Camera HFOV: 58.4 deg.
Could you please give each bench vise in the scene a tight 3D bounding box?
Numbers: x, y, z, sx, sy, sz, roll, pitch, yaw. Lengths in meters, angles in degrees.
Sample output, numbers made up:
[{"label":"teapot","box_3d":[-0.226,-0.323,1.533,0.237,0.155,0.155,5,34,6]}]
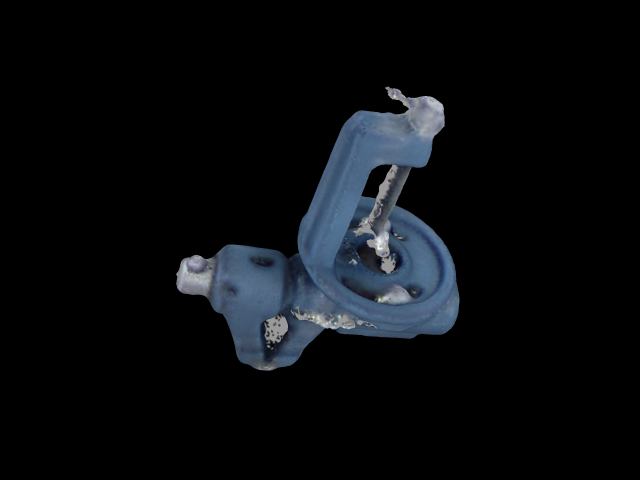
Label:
[{"label":"bench vise","box_3d":[0.008,0.009,0.392,0.208,0.220,0.121,-18,49,-16]}]
